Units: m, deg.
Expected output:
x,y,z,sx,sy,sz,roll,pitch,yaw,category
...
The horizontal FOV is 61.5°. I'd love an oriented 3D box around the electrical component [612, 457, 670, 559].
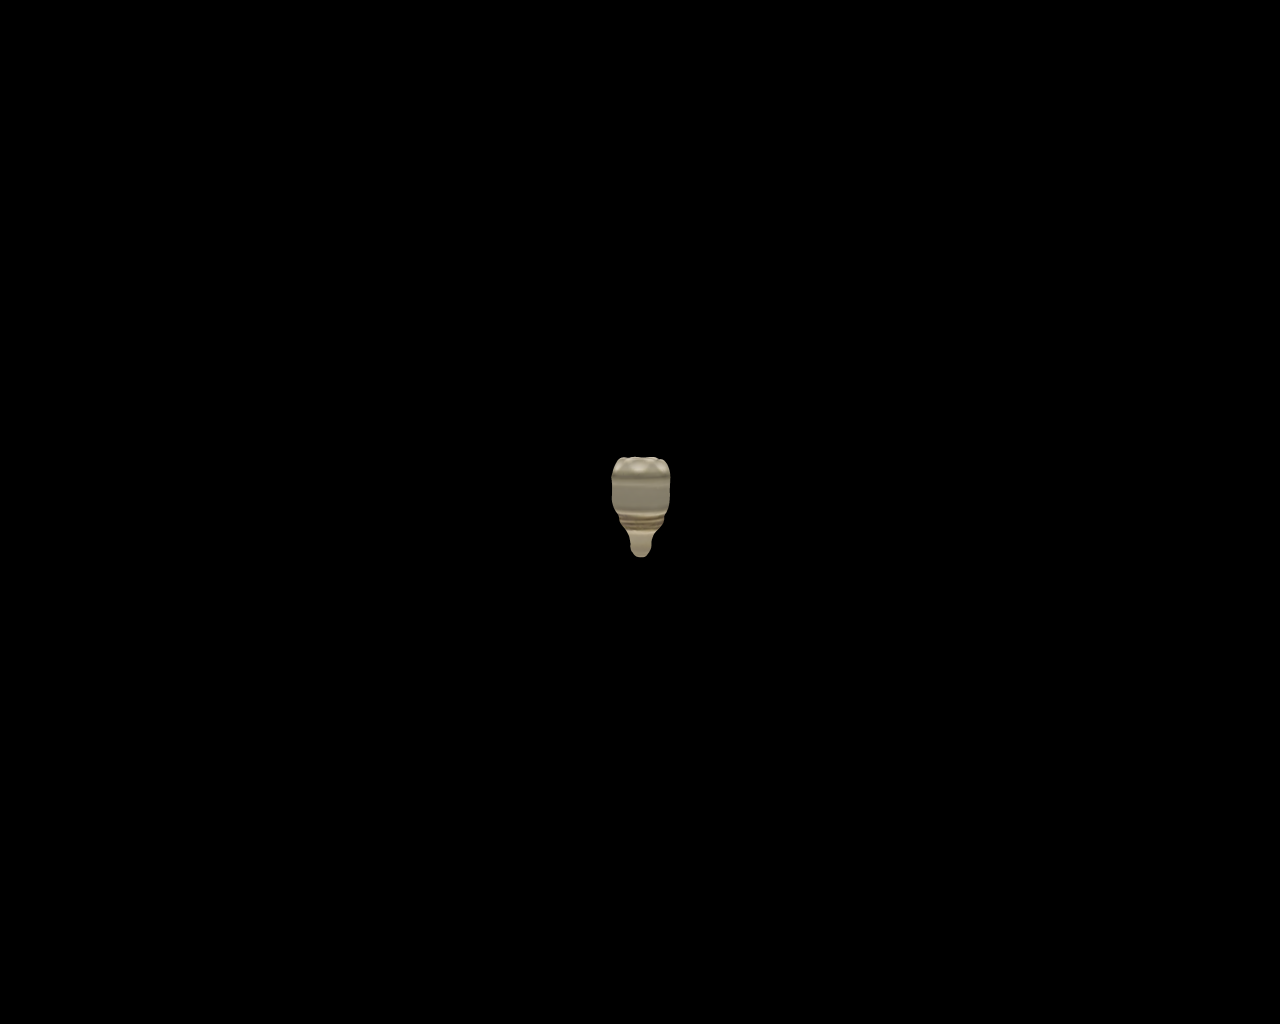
x,y,z,sx,sy,sz,roll,pitch,yaw,category
0.001,-0.003,0.650,0.035,0.061,0.035,0,5,0,electrical component
